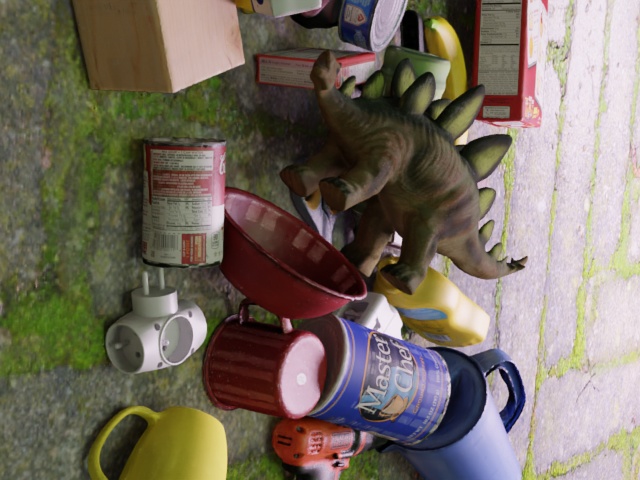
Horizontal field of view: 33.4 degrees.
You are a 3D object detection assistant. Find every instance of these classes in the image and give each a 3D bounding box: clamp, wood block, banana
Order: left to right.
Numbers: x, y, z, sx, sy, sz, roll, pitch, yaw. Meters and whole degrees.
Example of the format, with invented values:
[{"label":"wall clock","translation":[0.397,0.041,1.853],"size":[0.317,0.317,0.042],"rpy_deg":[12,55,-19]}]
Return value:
[{"label":"wood block","translation":[-0.131,-0.222,0.791],"size":[0.090,0.090,0.206],"rpy_deg":[-34,124,-48]},{"label":"clamp","translation":[0.094,-0.154,1.185],"size":[0.120,0.039,0.171],"rpy_deg":[-44,128,-29]},{"label":"banana","translation":[0.148,-0.186,1.256],"size":[0.069,0.037,0.198],"rpy_deg":[-51,136,-39]}]

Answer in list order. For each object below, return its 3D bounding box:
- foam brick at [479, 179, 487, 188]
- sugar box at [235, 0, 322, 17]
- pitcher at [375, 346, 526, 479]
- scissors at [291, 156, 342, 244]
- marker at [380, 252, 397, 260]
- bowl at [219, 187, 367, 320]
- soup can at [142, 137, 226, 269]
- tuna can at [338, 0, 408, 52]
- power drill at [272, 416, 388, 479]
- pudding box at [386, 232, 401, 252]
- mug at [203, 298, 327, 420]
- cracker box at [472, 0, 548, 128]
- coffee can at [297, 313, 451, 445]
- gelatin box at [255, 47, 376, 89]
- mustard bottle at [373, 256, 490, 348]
[{"label":"foam brick","translation":[0.160,-0.063,1.283],"size":[0.078,0.053,0.051],"rpy_deg":[2,94,-55]},{"label":"sugar box","translation":[-0.057,-0.230,0.830],"size":[0.048,0.176,0.093],"rpy_deg":[-15,111,-17]},{"label":"pitcher","translation":[0.173,0.235,1.282],"size":[0.242,0.149,0.145],"rpy_deg":[57,38,-48]},{"label":"scissors","translation":[-0.007,0.001,1.081],"size":[0.096,0.016,0.202],"rpy_deg":[14,84,-54]},{"label":"marker","translation":[0.107,0.036,1.252],"size":[0.121,0.020,0.020],"rpy_deg":[25,75,-55]},{"label":"bowl","translation":[-0.039,0.021,0.948],"size":[0.055,0.162,0.161],"rpy_deg":[-54,148,14]},{"label":"soup can","translation":[-0.112,-0.032,0.873],"size":[0.068,0.069,0.102],"rpy_deg":[-9,104,-55]},{"label":"tuna can","translation":[0.050,-0.216,0.972],"size":[0.086,0.034,0.086],"rpy_deg":[-55,160,-32]},{"label":"power drill","translation":[0.009,0.270,1.118],"size":[0.184,0.057,0.187],"rpy_deg":[8,86,-53]},{"label":"pudding box","translation":[0.096,-0.044,1.205],"size":[0.089,0.039,0.113],"rpy_deg":[16,81,-55]},{"label":"mug","translation":[-0.048,0.107,0.980],"size":[0.093,0.082,0.117],"rpy_deg":[-20,112,-53]},{"label":"cracker box","translation":[0.234,-0.248,1.316],"size":[0.164,0.072,0.214],"rpy_deg":[-10,102,-70]},{"label":"coffee can","translation":[0.045,0.139,1.064],"size":[0.140,0.103,0.103],"rpy_deg":[22,77,-32]},{"label":"gelatin box","translation":[-0.004,-0.159,0.990],"size":[0.073,0.089,0.030],"rpy_deg":[-23,117,-52]},{"label":"mustard bottle","translation":[0.114,0.065,1.198],"size":[0.191,0.096,0.058],"rpy_deg":[39,65,-52]}]
